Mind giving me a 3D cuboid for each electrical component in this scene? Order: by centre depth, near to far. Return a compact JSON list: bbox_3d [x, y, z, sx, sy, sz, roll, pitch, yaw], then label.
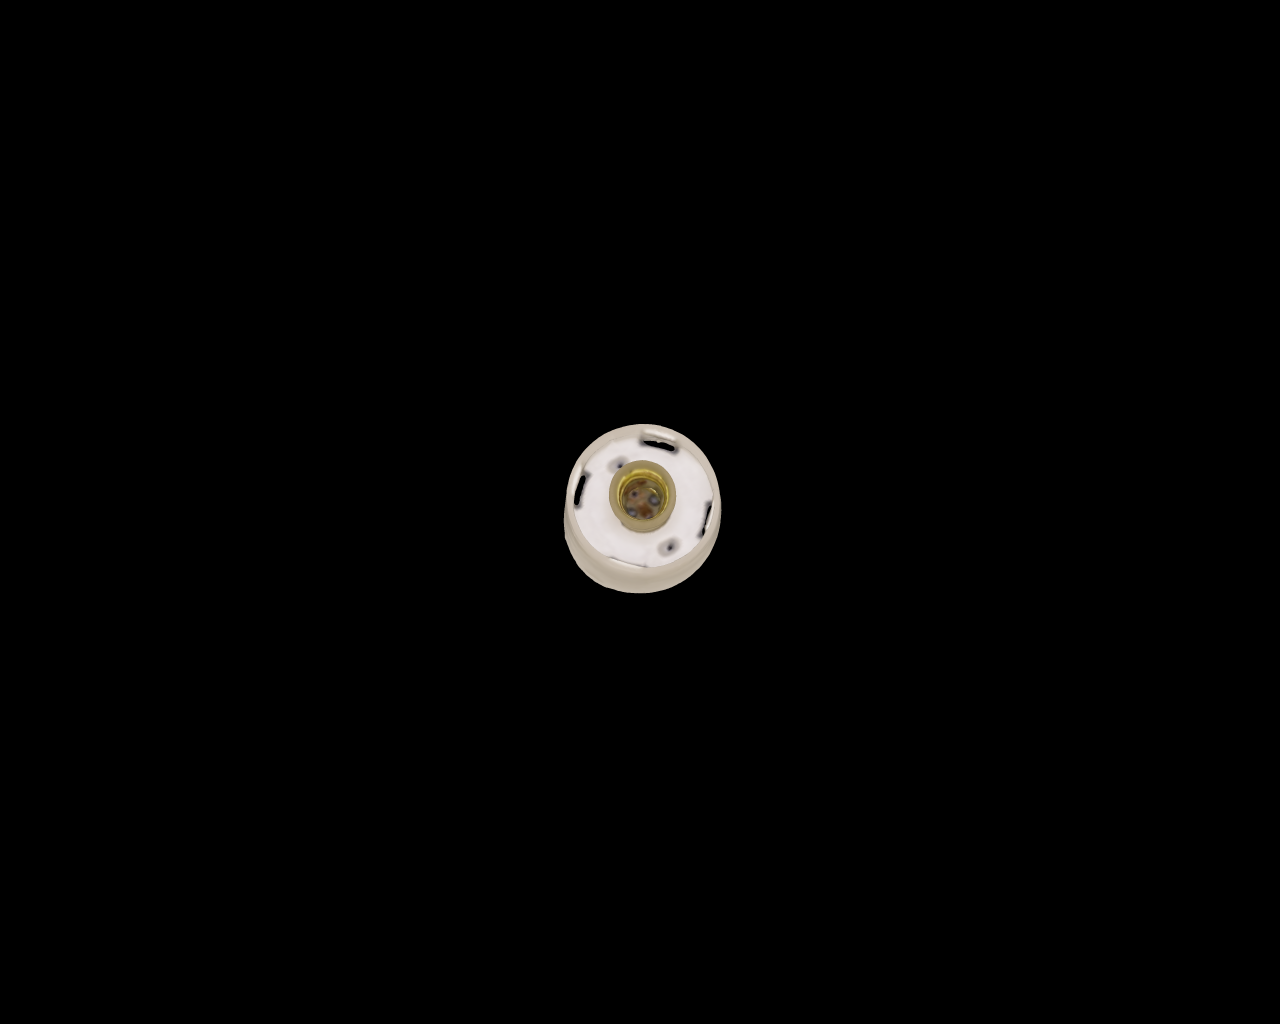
[{"bbox_3d":[0.001,-0.003,0.650,0.099,0.099,0.064,0,-15,0],"label":"electrical component"}]
